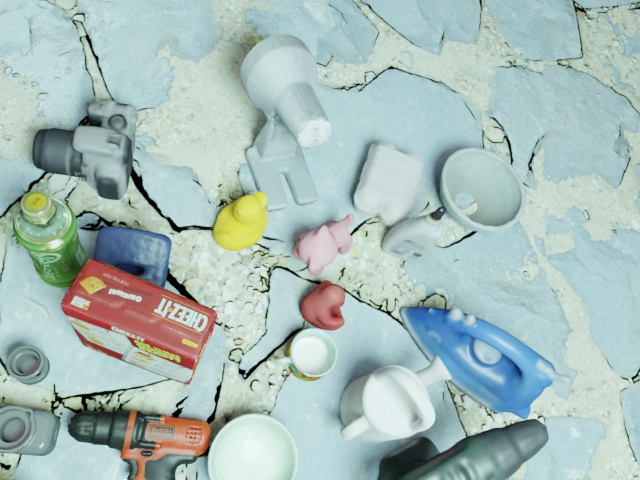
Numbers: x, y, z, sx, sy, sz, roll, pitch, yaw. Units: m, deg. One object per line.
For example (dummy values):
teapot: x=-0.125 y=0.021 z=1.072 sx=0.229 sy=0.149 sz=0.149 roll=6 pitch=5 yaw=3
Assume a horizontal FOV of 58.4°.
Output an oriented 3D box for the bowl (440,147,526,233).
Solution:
bowl: x=0.285 y=-0.081 z=1.048 sx=0.168 sy=0.074 sz=0.167 roll=6 pitch=67 yaw=-14

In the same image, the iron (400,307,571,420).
iron: x=0.256 y=0.167 z=0.899 sx=0.258 sy=0.141 sz=0.119 roll=34 pitch=63 yaw=0

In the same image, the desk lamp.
desk lamp: x=-0.050 y=-0.184 z=0.915 sx=0.118 sy=0.213 sz=0.203 roll=-15 pitch=73 yaw=-21

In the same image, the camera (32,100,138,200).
camera: x=-0.356 y=-0.148 z=0.874 sx=0.137 sy=0.100 sz=0.143 roll=7 pitch=67 yaw=-13

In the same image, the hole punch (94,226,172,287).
hole punch: x=-0.269 y=0.041 z=0.826 sx=0.109 sy=0.091 sz=0.101 roll=9 pitch=66 yaw=-13

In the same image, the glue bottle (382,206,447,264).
glue bottle: x=0.164 y=-0.014 z=0.929 sx=0.078 sy=0.173 sz=0.037 roll=21 pitch=64 yaw=-7

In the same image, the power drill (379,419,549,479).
power drill: x=0.170 y=0.310 z=0.778 sx=0.230 sy=0.208 sz=0.075 roll=-21 pitch=75 yaw=-23

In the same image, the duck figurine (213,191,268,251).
duck figurine: x=-0.121 y=-0.036 z=0.904 sx=0.077 sy=0.086 sz=0.105 roll=42 pitch=63 yaw=3

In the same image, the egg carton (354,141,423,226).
egg carton: x=0.121 y=-0.099 z=1.010 sx=0.107 sy=0.069 sz=0.150 roll=21 pitch=64 yaw=-7

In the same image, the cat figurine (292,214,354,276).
cat figurine: x=0.008 y=0.003 z=0.908 sx=0.067 sy=0.117 sz=0.128 roll=46 pitch=64 yaw=6

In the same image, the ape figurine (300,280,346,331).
ape figurine: x=0.013 y=0.096 z=0.885 sx=0.076 sy=0.092 sz=0.078 roll=8 pitch=66 yaw=-13

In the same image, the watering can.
watering can: x=0.106 y=0.222 z=0.804 sx=0.101 sy=0.194 sz=0.173 roll=37 pitch=63 yaw=1
